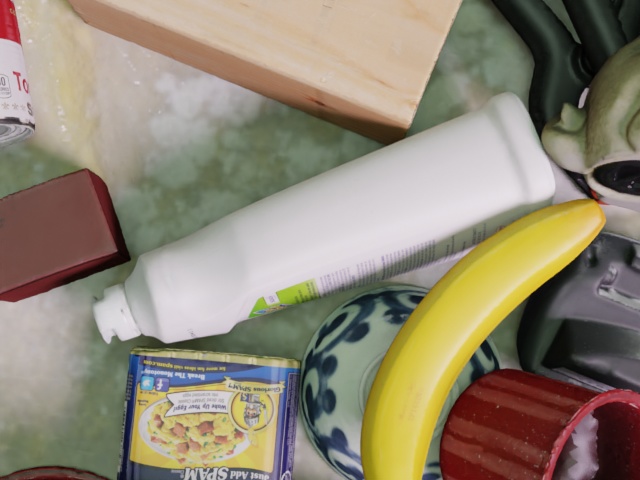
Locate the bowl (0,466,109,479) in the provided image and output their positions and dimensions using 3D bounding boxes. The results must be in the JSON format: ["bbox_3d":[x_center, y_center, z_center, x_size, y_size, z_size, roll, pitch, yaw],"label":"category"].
[{"bbox_3d":[-0.156,0.211,0.593,0.162,0.055,0.162,0,85,1],"label":"bowl"}]

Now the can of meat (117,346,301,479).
[{"bbox_3d":[-0.062,0.105,0.600,0.102,0.057,0.084,5,83,1],"label":"can of meat"}]

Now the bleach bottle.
[{"bbox_3d":[-0.004,0.001,0.584,0.251,0.102,0.068,-19,72,-1],"label":"bleach bottle"}]

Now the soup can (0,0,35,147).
[{"bbox_3d":[-0.206,-0.107,0.614,0.068,0.068,0.102,-11,86,0],"label":"soup can"}]

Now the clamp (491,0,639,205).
[{"bbox_3d":[0.147,-0.106,0.622,0.120,0.039,0.171,0,83,2],"label":"clamp"}]

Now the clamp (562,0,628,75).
[{"bbox_3d":[0.140,-0.207,0.599,0.210,0.036,0.164,41,78,-1],"label":"clamp"}]

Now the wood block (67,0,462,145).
[{"bbox_3d":[-0.031,-0.135,0.602,0.206,0.091,0.090,23,86,2],"label":"wood block"}]

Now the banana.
[{"bbox_3d":[0.071,0.057,0.538,0.070,0.037,0.198,26,83,24],"label":"banana"}]

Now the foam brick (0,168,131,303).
[{"bbox_3d":[-0.155,-0.002,0.613,0.078,0.051,0.053,-19,84,-1],"label":"foam brick"}]

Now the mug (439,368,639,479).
[{"bbox_3d":[0.116,0.124,0.546,0.093,0.082,0.117,-8,102,-34],"label":"mug"}]
